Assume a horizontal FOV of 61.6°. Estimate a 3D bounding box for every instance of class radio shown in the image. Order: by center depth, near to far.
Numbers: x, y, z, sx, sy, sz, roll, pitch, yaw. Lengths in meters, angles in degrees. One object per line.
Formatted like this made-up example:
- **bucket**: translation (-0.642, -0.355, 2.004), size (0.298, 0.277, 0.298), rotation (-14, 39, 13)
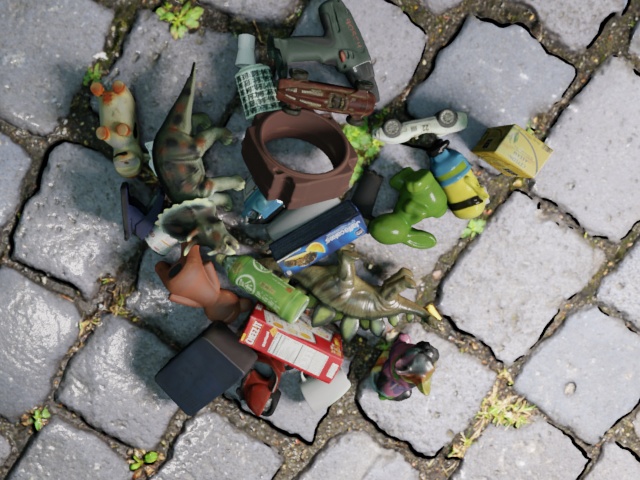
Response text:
- **radio**: translation (-0.259, 0.287, 1.200), size (0.131, 0.073, 0.229), rotation (46, 120, -4)

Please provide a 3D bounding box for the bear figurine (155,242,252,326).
- **bear figurine**: translation (-0.254, 0.107, 1.194), size (0.120, 0.132, 0.195), rotation (-44, 128, 4)

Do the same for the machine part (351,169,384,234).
- **machine part**: translation (0.099, -0.086, 1.183), size (0.084, 0.039, 0.138), rotation (19, 102, 7)

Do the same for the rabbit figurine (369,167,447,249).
- **rabbit figurine**: translation (0.180, -0.051, 1.148), size (0.170, 0.121, 0.159), rotation (-43, 118, -7)

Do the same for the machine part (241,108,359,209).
- **machine part**: translation (-0.041, -0.172, 1.080), size (0.201, 0.087, 0.201), rotation (-16, 64, -27)

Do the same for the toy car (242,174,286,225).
- **toy car**: translation (-0.110, -0.106, 1.159), size (0.162, 0.109, 0.103), rotation (-37, 84, 16)

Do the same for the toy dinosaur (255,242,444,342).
- **toy dinosaur**: translation (0.043, 0.107, 1.185), size (0.472, 0.105, 0.198), rotation (24, 104, 9)

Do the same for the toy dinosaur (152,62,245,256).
- **toy dinosaur**: translation (-0.273, -0.153, 1.102), size (0.131, 0.192, 0.404), rotation (-16, 94, 49)

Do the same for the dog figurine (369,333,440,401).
- **dog figurine**: translation (0.180, 0.287, 1.149), size (0.108, 0.219, 0.191), rotation (41, 98, 6)

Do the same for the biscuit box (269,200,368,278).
- **biscuit box**: translation (-0.002, -0.003, 1.128), size (0.203, 0.063, 0.059), rotation (-30, 133, 0)

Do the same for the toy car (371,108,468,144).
- **toy car**: translation (0.208, -0.237, 1.134), size (0.202, 0.073, 0.056), rotation (-10, 99, 4)

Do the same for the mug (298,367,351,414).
- **mug**: translation (0.009, 0.327, 1.239), size (0.107, 0.081, 0.109), rotation (-27, 94, -5)

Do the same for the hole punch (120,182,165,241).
- **hole punch**: translation (-0.382, -0.062, 1.160), size (0.092, 0.142, 0.115), rotation (-1, 106, -20)

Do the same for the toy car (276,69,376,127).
- **toy car**: translation (0.015, -0.279, 1.061), size (0.202, 0.053, 0.089), rotation (5, 123, -19)

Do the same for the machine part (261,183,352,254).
- **machine part**: translation (-0.032, -0.051, 1.172), size (0.243, 0.079, 0.079), rotation (-38, 97, 9)

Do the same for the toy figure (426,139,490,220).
- **toy figure**: translation (0.290, -0.127, 1.149), size (0.089, 0.082, 0.180), rotation (-33, 105, 26)

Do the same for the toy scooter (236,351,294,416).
- **toy scooter**: translation (-0.140, 0.310, 1.239), size (0.135, 0.075, 0.183), rotation (23, 96, -3)

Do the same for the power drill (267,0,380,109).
- **power drill**: translation (0.005, -0.364, 1.099), size (0.207, 0.086, 0.231), rotation (-16, 95, -8)

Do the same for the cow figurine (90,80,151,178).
- **cow figurine**: translation (-0.420, -0.226, 1.144), size (0.086, 0.127, 0.195), rotation (-11, 85, 3)

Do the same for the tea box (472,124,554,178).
- **tea box**: translation (0.385, -0.179, 1.090), size (0.098, 0.169, 0.068), rotation (34, 97, -2)
